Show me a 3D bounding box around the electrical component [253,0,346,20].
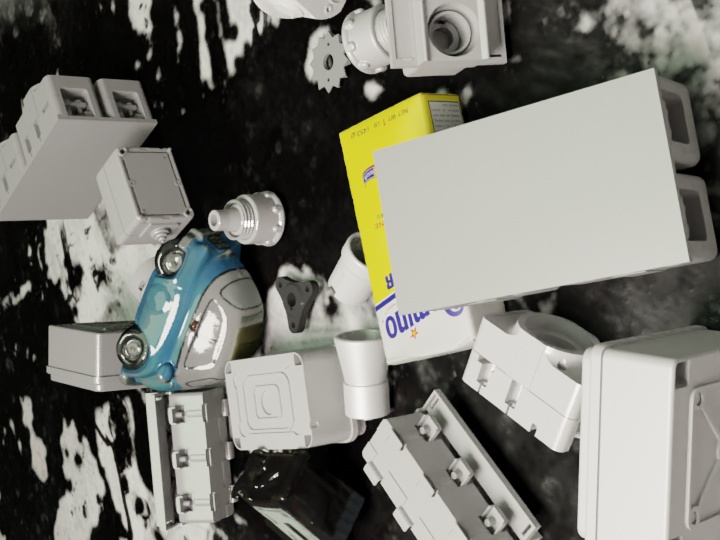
[{"bbox_3d":[-0.044,-0.231,0.821,0.051,0.080,0.080,21,109,41],"label":"electrical component"}]

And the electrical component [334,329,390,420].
[{"bbox_3d":[0.004,0.081,0.822,0.044,0.044,0.065,6,103,49],"label":"electrical component"}]

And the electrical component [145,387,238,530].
[{"bbox_3d":[-0.155,0.170,0.991,0.063,0.079,0.121,-6,89,21],"label":"electrical component"}]

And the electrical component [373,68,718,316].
[{"bbox_3d":[0.108,-0.040,0.646,0.186,0.060,0.105,-12,84,35],"label":"electrical component"}]

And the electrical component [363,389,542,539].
[{"bbox_3d":[0.059,0.156,0.747,0.121,0.063,0.078,53,130,32],"label":"electrical component"}]

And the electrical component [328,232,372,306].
[{"bbox_3d":[0.000,0.000,0.821,0.040,0.040,0.046,60,139,27],"label":"electrical component"}]

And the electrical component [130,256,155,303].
[{"bbox_3d":[-0.184,0.021,1.026,0.047,0.055,0.055,44,125,34],"label":"electrical component"}]

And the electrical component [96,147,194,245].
[{"bbox_3d":[-0.208,-0.064,1.039,0.061,0.062,0.096,-41,63,43],"label":"electrical component"}]

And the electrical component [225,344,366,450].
[{"bbox_3d":[-0.053,0.105,0.878,0.113,0.057,0.078,-12,84,49],"label":"electrical component"}]

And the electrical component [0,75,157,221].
[{"bbox_3d":[-0.303,-0.125,1.111,0.186,0.105,0.060,-41,63,43],"label":"electrical component"}]

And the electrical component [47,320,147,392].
[{"bbox_3d":[-0.232,0.081,1.045,0.109,0.109,0.056,3,93,49],"label":"electrical component"}]

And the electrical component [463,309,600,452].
[{"bbox_3d":[0.117,0.064,0.681,0.089,0.050,0.055,37,120,41],"label":"electrical component"}]

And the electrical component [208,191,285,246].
[{"bbox_3d":[-0.098,-0.043,0.912,0.048,0.062,0.048,6,98,49],"label":"electrical component"}]

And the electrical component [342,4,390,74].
[{"bbox_3d":[0.021,-0.171,0.778,0.062,0.048,0.048,-11,85,43],"label":"electrical component"}]

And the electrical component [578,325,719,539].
[{"bbox_3d":[0.171,0.090,0.577,0.056,0.109,0.108,7,98,46],"label":"electrical component"}]

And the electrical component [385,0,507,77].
[{"bbox_3d":[0.051,-0.194,0.720,0.063,0.079,0.121,172,93,-77],"label":"electrical component"}]
